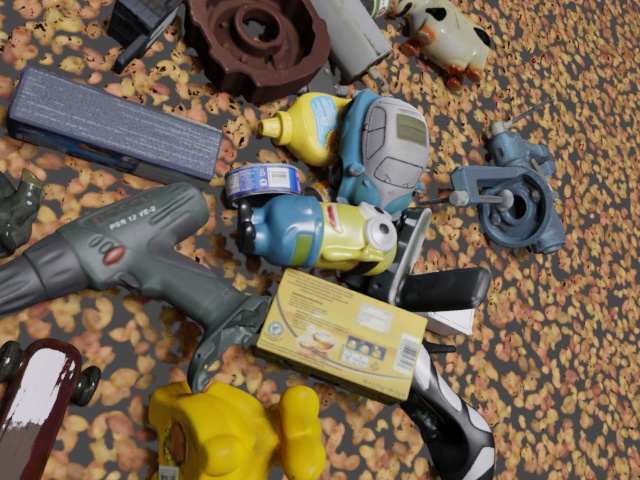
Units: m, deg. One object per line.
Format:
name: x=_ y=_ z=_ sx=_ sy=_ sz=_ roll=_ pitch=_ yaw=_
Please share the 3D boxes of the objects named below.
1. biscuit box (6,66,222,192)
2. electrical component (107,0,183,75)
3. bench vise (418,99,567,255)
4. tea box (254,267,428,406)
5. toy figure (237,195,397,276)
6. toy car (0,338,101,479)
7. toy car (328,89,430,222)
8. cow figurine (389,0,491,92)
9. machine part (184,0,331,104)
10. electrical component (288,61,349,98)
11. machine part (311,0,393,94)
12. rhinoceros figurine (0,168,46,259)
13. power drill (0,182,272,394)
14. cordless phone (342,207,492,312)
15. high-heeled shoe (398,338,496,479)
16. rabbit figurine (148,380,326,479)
biscuit box: x=-0.210 y=-0.111 z=0.564 sx=0.202 sy=0.059 sz=0.063 roll=17 pitch=71 yaw=-24
electrical component: x=-0.202 y=-0.239 z=0.594 sx=0.047 sy=0.075 sz=0.119 roll=39 pitch=65 yaw=-15
bench vise: x=0.266 y=-0.082 z=0.779 sx=0.240 sy=0.129 sz=0.223 roll=-4 pitch=80 yaw=-36
tea box: x=0.021 y=0.109 z=0.598 sx=0.170 sy=0.068 sz=0.098 roll=21 pitch=66 yaw=1
toy figure: x=-0.002 y=-0.005 z=0.589 sx=0.180 sy=0.089 sz=0.082 roll=2 pitch=72 yaw=-15
toy car: x=-0.264 y=0.185 z=0.463 sx=0.089 sy=0.053 sz=0.202 roll=28 pitch=62 yaw=-33
toy car: x=0.081 y=-0.106 z=0.629 sx=0.109 sy=0.103 sz=0.161 roll=14 pitch=76 yaw=-27
cow figurine: x=0.178 y=-0.334 z=0.817 sx=0.195 sy=0.085 sz=0.127 roll=32 pitch=70 yaw=-15
machine part: x=-0.077 y=-0.254 z=0.662 sx=0.179 sy=0.056 sz=0.179 roll=6 pitch=72 yaw=-19
electrical component: x=-0.005 y=-0.216 z=0.722 sx=0.094 sy=0.021 sz=0.063 roll=-4 pitch=79 yaw=-27
machine part: x=0.021 y=-0.302 z=0.728 sx=0.079 sy=0.079 sz=0.243 roll=-42 pitch=98 yaw=-30
rhinoceros figurine: x=-0.343 y=-0.058 z=0.477 sx=0.190 sy=0.073 sz=0.112 roll=36 pitch=73 yaw=-18
power drill: x=-0.167 y=0.050 z=0.510 sx=0.207 sy=0.085 sz=0.232 roll=34 pitch=51 yaw=19
cordless phone: x=0.129 y=0.023 z=0.637 sx=0.088 sy=0.184 sz=0.146 roll=41 pitch=62 yaw=-26
high-heeled shoe: x=0.124 y=0.225 z=0.648 sx=0.145 sy=0.086 sz=0.248 roll=2 pitch=71 yaw=-26
rabbit figurine: x=-0.063 y=0.189 z=0.530 sx=0.173 sy=0.162 sz=0.122 roll=14 pitch=58 yaw=-43
